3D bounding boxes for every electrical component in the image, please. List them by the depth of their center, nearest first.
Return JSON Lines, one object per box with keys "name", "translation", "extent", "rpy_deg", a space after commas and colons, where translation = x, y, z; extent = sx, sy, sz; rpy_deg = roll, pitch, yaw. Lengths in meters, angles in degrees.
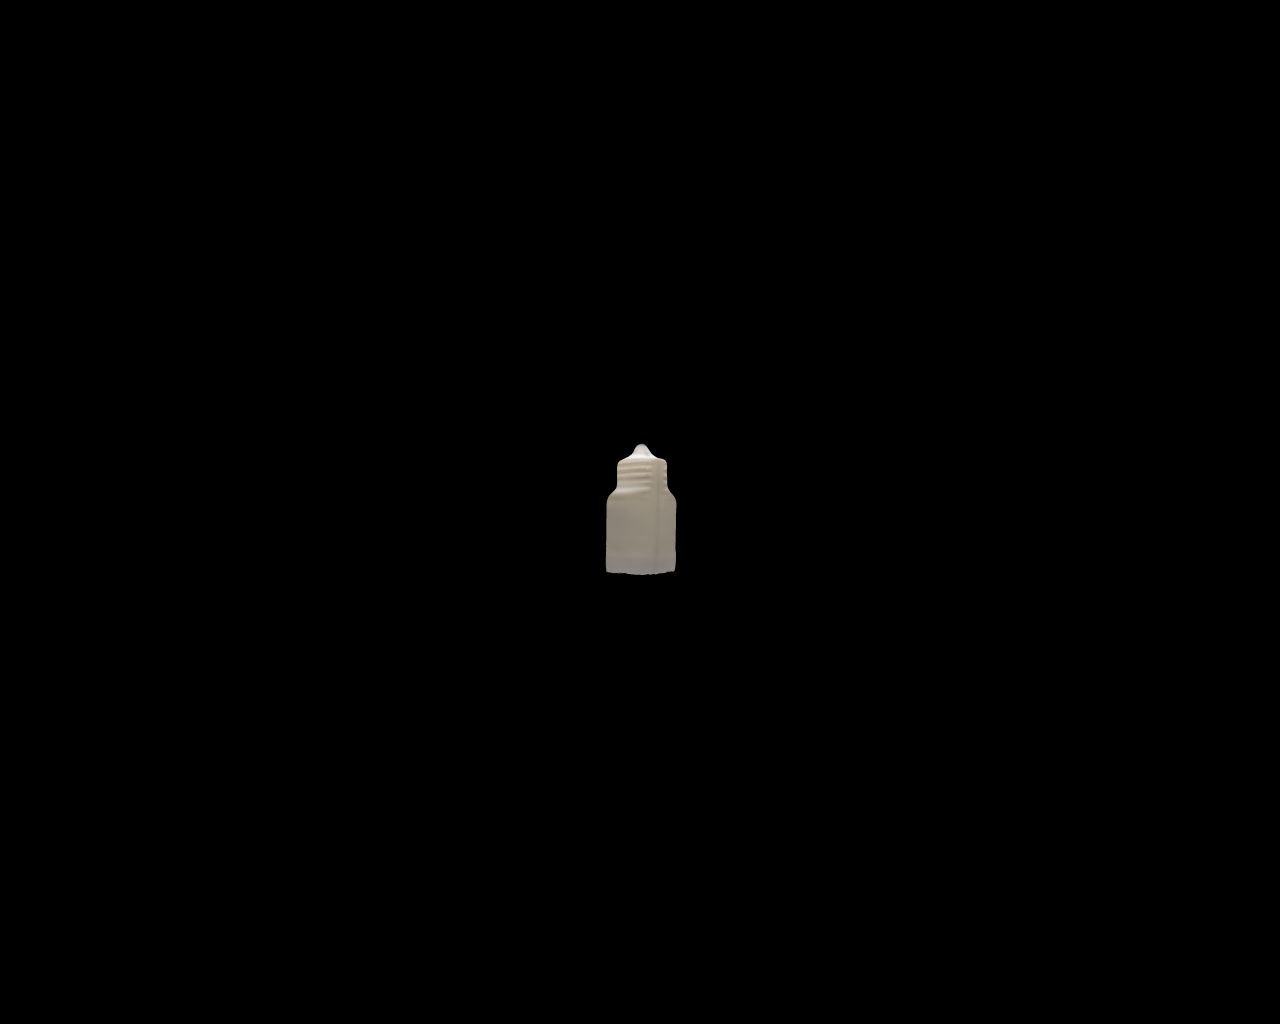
{"name": "electrical component", "translation": [0.001, -0.003, 0.650], "extent": [0.043, 0.081, 0.043], "rpy_deg": [0, 0, 0]}
